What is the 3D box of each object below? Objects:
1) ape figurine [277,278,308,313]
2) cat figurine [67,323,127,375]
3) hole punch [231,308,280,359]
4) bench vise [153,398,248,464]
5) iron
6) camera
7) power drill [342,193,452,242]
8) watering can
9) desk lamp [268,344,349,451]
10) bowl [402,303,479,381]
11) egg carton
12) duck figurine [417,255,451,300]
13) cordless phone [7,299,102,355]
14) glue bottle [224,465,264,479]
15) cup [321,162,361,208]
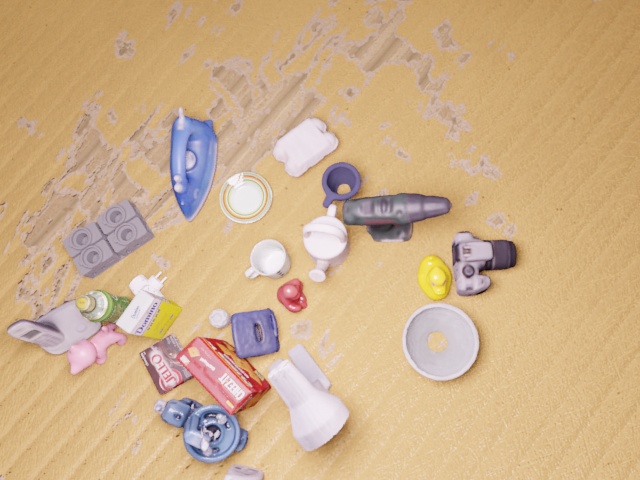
[{"bbox_3d":[-0.065,0.124,1.318,0.076,0.092,0.078,19,80,9],"label":"ape figurine"},{"bbox_3d":[-0.525,0.247,1.318,0.067,0.118,0.128,41,84,12],"label":"cat figurine"},{"bbox_3d":[-0.146,0.211,1.307,0.101,0.091,0.108,-12,77,2],"label":"hole punch"},{"bbox_3d":[-0.269,0.407,1.209,0.207,0.220,0.121,5,78,6],"label":"bench vise"},{"bbox_3d":[-0.323,-0.185,1.380,0.118,0.141,0.258,0,78,5],"label":"iron"},{"bbox_3d":[0.372,0.050,1.292,0.136,0.101,0.143,-3,78,4],"label":"camera"},{"bbox_3d":[0.167,-0.053,1.276,0.229,0.208,0.075,-2,78,5],"label":"power drill"},{"bbox_3d":[0.014,0.005,1.284,0.101,0.194,0.173,-11,77,3],"label":"watering can"},{"bbox_3d":[-0.035,0.327,1.210,0.118,0.213,0.203,-38,77,-4],"label":"desk lamp"},{"bbox_3d":[0.265,0.228,1.277,0.167,0.075,0.167,-1,78,5],"label":"bowl"},{"bbox_3d":[-0.036,-0.228,1.402,0.150,0.069,0.107,-38,77,-4],"label":"egg carton"},{"bbox_3d":[0.263,0.082,1.302,0.077,0.086,0.104,-11,77,3],"label":"duck figurine"},{"bbox_3d":[-0.601,0.192,1.301,0.147,0.185,0.094,-34,77,-3],"label":"cordless phone"},{"bbox_3d":[-0.170,0.510,1.203,0.078,0.173,0.037,13,79,8],"label":"glue bottle"},{"bbox_3d":[0.046,-0.117,1.358,0.091,0.095,0.118,31,82,11],"label":"cup"}]
